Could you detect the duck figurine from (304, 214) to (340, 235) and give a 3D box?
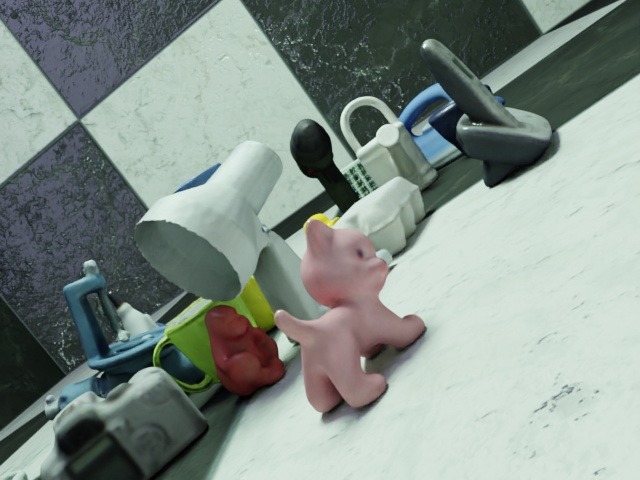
[{"bbox_3d":[0.008,0.003,0.855,0.104,0.086,0.078,-30,10,44],"label":"duck figurine"}]

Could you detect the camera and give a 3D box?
[{"bbox_3d":[-0.206,0.190,0.585,0.143,0.101,0.136,-38,7,-18],"label":"camera"}]

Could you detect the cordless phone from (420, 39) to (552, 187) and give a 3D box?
[{"bbox_3d":[0.194,-0.172,0.692,0.094,0.185,0.148,-33,8,26],"label":"cordless phone"}]

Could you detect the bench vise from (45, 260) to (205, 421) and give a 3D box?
[{"bbox_3d":[-0.287,0.151,0.754,0.208,0.220,0.121,-39,7,-19],"label":"bench vise"}]

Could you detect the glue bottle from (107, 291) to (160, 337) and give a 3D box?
[{"bbox_3d":[-0.260,0.145,0.857,0.037,0.173,0.078,-35,7,7],"label":"glue bottle"}]

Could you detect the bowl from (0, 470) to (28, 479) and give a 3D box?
[{"bbox_3d":[-0.343,0.311,0.555,0.167,0.075,0.167,-36,7,5],"label":"bowl"}]

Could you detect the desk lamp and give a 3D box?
[{"bbox_3d":[-0.060,0.008,0.618,0.204,0.213,0.117,-42,9,-40],"label":"desk lamp"}]

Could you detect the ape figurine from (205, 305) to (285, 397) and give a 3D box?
[{"bbox_3d":[-0.082,0.106,0.576,0.076,0.092,0.078,-32,8,34],"label":"ape figurine"}]

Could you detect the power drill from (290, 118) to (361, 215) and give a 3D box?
[{"bbox_3d":[0.025,-0.097,0.932,0.075,0.208,0.229,-37,7,-3],"label":"power drill"}]

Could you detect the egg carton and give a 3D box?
[{"bbox_3d":[0.077,-0.022,0.751,0.107,0.069,0.150,-32,8,32],"label":"egg carton"}]

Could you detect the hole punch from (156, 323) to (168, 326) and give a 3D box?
[{"bbox_3d":[-0.298,0.198,1.037,0.101,0.091,0.109,-29,10,48],"label":"hole punch"}]

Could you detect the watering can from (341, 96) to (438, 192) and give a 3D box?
[{"bbox_3d":[0.115,-0.164,0.999,0.101,0.194,0.172,-39,7,-21],"label":"watering can"}]

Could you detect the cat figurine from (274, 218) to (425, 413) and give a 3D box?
[{"bbox_3d":[0.013,0.043,0.423,0.067,0.118,0.128,-30,10,43],"label":"cat figurine"}]

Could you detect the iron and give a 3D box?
[{"bbox_3d":[0.210,-0.214,1.086,0.257,0.141,0.119,-31,8,35],"label":"iron"}]

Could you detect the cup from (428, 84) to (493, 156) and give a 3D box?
[{"bbox_3d":[0.252,-0.197,0.956,0.117,0.095,0.092,-30,9,42],"label":"cup"}]
